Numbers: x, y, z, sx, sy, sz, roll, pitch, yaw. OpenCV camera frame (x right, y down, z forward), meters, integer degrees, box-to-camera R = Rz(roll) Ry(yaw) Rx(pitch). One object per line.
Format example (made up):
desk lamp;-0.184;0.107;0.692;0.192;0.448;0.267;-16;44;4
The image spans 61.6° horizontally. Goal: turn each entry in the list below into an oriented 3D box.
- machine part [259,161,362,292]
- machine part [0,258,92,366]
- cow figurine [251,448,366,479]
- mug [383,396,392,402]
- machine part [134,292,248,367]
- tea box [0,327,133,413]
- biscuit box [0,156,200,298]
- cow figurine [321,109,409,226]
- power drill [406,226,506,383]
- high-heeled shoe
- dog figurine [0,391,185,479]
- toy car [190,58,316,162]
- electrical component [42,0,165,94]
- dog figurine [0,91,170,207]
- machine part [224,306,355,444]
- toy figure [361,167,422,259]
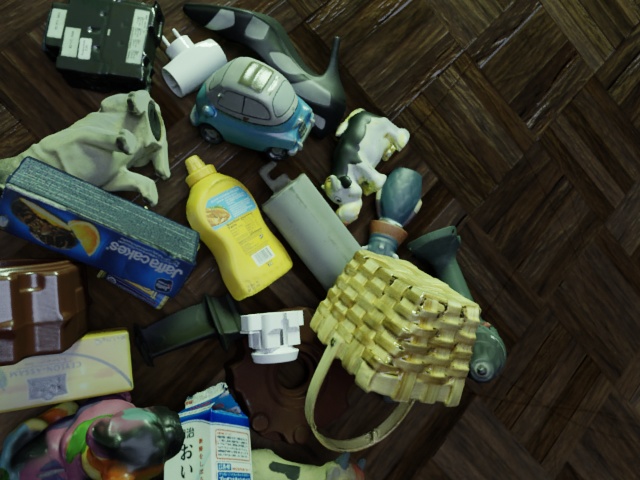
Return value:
machine part;-0.002;-0.002;0.735;0.079;0.079;0.243;-42;98;-19
machine part;-0.343;0.065;0.529;0.201;0.201;0.087;-4;93;-13
cow figurine;-0.024;0.302;0.639;0.085;0.195;0.127;46;58;-49
mug;0.136;0.171;0.763;0.109;0.081;0.107;-4;76;-15
machine part;-0.160;0.112;0.672;0.139;0.039;0.084;-17;52;-13
tea box;-0.300;0.142;0.599;0.170;0.098;0.068;-4;86;-22
biscuit box;-0.233;-0.010;0.580;0.202;0.063;0.059;26;120;-22
cow figurine;0.049;-0.106;0.770;0.098;0.068;0.167;34;72;-10
power drill;0.195;0.087;0.737;0.086;0.232;0.207;-30;72;13
high-heeled shoe;-0.078;-0.237;0.756;0.249;0.086;0.145;15;110;0
dog figurine;-0.239;0.221;0.548;0.191;0.219;0.108;-15;86;-21
toy car;-0.088;-0.176;0.691;0.162;0.102;0.109;23;64;8
electrical component;-0.271;-0.247;0.669;0.134;0.058;0.115;9;79;-4
dog figurine;-0.292;-0.105;0.644;0.191;0.172;0.121;-7;122;4
machine part;-0.036;0.175;0.712;0.179;0.056;0.179;3;81;-20
toy figure;0.107;-0.029;0.787;0.057;0.064;0.154;32;76;-53
